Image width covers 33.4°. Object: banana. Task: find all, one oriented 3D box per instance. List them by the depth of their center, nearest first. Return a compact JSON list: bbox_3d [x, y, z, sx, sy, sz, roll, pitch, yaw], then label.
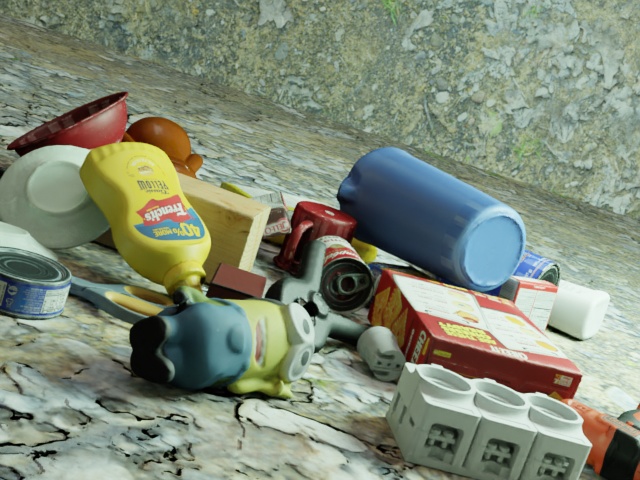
[{"bbox_3d":[0.006,0.006,1.453,0.197,0.037,0.070,13,-5,-30],"label":"banana"}]

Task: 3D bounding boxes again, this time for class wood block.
[{"bbox_3d":[-0.171,-0.026,1.189,0.206,0.091,0.090,20,12,6],"label":"wood block"}]

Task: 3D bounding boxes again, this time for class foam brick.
[{"bbox_3d":[-0.084,0.061,1.022,0.051,0.053,0.078,18,12,-2],"label":"foam brick"}]

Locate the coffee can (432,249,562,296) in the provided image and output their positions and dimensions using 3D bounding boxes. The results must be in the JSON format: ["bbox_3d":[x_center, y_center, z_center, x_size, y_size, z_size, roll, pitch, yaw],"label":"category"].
[{"bbox_3d":[0.235,0.051,1.427,0.140,0.103,0.102,26,14,29],"label":"coffee can"}]

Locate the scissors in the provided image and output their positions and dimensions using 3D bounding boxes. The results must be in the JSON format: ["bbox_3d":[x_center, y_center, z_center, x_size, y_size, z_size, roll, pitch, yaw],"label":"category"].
[{"bbox_3d":[-0.218,0.041,0.998,0.202,0.016,0.096,22,11,15],"label":"scissors"}]

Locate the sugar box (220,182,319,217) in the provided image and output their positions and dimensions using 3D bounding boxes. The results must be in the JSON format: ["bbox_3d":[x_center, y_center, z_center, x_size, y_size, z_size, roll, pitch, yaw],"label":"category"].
[{"bbox_3d":[-0.055,-0.038,1.525,0.175,0.048,0.093,13,13,-41],"label":"sugar box"}]

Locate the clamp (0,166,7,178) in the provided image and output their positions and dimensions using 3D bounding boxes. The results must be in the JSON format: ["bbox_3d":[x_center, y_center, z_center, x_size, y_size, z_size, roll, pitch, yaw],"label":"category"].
[{"bbox_3d":[-0.349,-0.061,1.202,0.164,0.036,0.210,16,9,-10],"label":"clamp"}]

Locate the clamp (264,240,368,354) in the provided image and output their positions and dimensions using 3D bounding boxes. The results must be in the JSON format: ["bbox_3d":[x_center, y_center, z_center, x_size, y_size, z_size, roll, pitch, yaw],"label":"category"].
[{"bbox_3d":[-0.005,0.076,1.054,0.120,0.039,0.171,53,31,-3],"label":"clamp"}]

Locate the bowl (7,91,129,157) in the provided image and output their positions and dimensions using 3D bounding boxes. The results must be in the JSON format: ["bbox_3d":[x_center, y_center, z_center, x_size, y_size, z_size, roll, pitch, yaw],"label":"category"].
[{"bbox_3d":[-0.297,-0.124,1.306,0.162,0.055,0.162,-22,18,7],"label":"bowl"}]

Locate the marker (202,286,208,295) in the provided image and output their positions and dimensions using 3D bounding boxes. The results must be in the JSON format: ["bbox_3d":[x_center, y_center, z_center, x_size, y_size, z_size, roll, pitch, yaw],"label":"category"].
[{"bbox_3d":[-0.092,0.062,1.084,0.121,0.020,0.020,15,13,-18],"label":"marker"}]

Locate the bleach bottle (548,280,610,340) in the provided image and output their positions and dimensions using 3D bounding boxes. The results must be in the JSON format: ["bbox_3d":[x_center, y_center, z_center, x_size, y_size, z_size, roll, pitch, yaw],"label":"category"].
[{"bbox_3d":[0.278,0.065,1.530,0.251,0.068,0.102,22,12,26],"label":"bleach bottle"}]

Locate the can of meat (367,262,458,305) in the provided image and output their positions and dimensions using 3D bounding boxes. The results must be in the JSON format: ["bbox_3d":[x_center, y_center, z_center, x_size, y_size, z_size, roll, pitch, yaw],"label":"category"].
[{"bbox_3d":[0.106,0.066,1.279,0.101,0.057,0.084,9,13,-40],"label":"can of meat"}]

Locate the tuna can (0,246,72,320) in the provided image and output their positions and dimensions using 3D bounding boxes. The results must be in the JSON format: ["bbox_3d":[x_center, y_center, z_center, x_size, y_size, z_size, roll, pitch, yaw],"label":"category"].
[{"bbox_3d":[-0.258,0.036,0.918,0.086,0.034,0.086,18,12,-4],"label":"tuna can"}]

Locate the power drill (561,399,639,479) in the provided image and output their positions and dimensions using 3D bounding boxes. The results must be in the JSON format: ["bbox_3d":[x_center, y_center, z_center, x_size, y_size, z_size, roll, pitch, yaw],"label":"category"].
[{"bbox_3d":[0.331,0.200,1.016,0.185,0.057,0.187,28,15,37],"label":"power drill"}]

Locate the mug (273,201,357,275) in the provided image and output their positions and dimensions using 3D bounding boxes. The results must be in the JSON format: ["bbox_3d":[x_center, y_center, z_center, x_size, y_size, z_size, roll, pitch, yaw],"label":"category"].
[{"bbox_3d":[-0.009,0.002,1.328,0.093,0.081,0.117,25,14,27],"label":"mug"}]

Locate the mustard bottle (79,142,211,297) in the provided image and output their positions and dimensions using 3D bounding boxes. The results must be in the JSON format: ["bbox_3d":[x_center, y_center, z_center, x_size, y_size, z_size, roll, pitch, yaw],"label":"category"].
[{"bbox_3d":[-0.162,-0.013,1.059,0.096,0.058,0.192,-1,49,-42],"label":"mustard bottle"}]

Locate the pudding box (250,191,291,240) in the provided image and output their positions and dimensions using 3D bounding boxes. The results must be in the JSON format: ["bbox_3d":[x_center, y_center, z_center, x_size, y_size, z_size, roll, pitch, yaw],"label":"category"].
[{"bbox_3d":[-0.094,-0.023,1.306,0.113,0.039,0.090,-11,15,-2],"label":"pudding box"}]

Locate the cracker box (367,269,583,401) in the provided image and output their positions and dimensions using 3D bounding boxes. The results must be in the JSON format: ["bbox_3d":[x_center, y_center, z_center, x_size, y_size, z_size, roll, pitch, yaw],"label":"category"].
[{"bbox_3d":[0.153,0.110,1.120,0.164,0.072,0.214,15,14,-13],"label":"cracker box"}]

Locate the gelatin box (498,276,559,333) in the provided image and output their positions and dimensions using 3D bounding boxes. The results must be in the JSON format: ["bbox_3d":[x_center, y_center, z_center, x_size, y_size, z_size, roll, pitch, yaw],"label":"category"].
[{"bbox_3d":[0.244,0.090,1.296,0.073,0.089,0.030,9,12,-37],"label":"gelatin box"}]

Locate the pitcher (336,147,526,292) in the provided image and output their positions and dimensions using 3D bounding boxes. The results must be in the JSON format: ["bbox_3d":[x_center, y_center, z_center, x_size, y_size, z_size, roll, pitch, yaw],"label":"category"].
[{"bbox_3d":[0.148,-0.024,1.330,0.243,0.149,0.145,31,-27,53],"label":"pitcher"}]

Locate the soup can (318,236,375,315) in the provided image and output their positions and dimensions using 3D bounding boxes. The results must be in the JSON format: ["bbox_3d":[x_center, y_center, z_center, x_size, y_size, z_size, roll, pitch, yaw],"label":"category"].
[{"bbox_3d":[0.019,0.039,1.241,0.068,0.068,0.102,16,12,-14],"label":"soup can"}]
